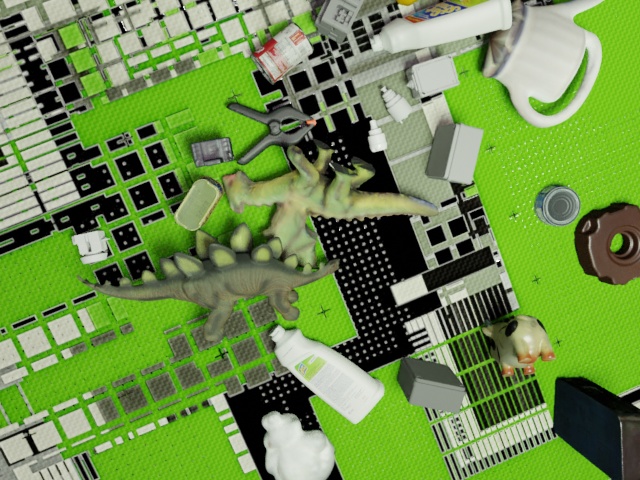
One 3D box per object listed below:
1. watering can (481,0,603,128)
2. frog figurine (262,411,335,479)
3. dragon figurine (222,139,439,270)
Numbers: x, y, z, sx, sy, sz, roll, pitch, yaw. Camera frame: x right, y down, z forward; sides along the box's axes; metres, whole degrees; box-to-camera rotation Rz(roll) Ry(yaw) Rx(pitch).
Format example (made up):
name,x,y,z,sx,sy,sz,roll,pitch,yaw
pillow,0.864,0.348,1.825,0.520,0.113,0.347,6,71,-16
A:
name,x,y,z,sx,sy,sz,roll,pitch,yaw
watering can,0.451,-0.397,1.002,0.224,0.104,0.347,21,91,-6
frog figurine,-0.050,0.416,1.029,0.136,0.125,0.157,-21,111,17
dragon figurine,0.003,-0.051,1.011,0.409,0.124,0.239,26,111,-6
